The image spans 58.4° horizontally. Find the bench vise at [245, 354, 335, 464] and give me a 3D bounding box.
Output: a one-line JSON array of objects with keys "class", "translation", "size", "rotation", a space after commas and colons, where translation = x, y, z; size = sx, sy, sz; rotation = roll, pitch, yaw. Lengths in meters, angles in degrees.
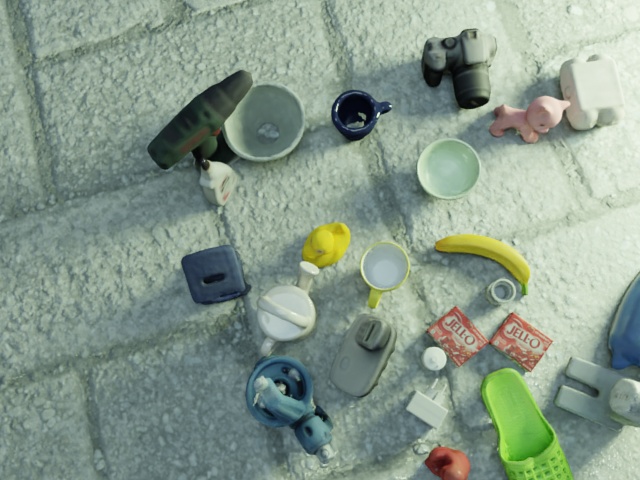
[{"class": "bench vise", "translation": [-0.042, 0.277, 0.964], "size": [0.207, 0.220, 0.121], "rotation": [34, 83, 10]}]

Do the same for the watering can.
[{"class": "watering can", "translation": [-0.058, 0.121, 1.009], "size": [0.101, 0.194, 0.173], "rotation": [6, 79, 5]}]

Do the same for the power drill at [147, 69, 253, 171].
[{"class": "power drill", "translation": [-0.205, -0.205, 1.076], "size": [0.230, 0.208, 0.075], "rotation": [-38, 79, -4]}]

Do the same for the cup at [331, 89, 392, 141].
[{"class": "cup", "translation": [0.082, -0.237, 1.122], "size": [0.117, 0.095, 0.091], "rotation": [-14, 78, 1]}]

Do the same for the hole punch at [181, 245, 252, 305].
[{"class": "hole punch", "translation": [-0.195, 0.068, 1.081], "size": [0.108, 0.091, 0.101], "rotation": [-15, 78, 1]}]

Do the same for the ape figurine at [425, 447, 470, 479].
[{"class": "ape figurine", "translation": [0.225, 0.399, 0.988], "size": [0.076, 0.092, 0.078], "rotation": [-12, 78, 2]}]

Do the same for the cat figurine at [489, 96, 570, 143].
[{"class": "cat figurine", "translation": [0.400, -0.239, 1.091], "size": [0.127, 0.118, 0.067], "rotation": [10, 79, 6]}]

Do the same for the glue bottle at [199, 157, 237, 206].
[{"class": "glue bottle", "translation": [-0.199, -0.120, 1.077], "size": [0.037, 0.173, 0.078], "rotation": [20, 81, 8]}]

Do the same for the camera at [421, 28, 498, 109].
[{"class": "camera", "translation": [0.280, -0.334, 1.126], "size": [0.143, 0.101, 0.137], "rotation": [-5, 78, 3]}]

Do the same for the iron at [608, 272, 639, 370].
[{"class": "iron", "translation": [0.605, 0.119, 0.994], "size": [0.118, 0.141, 0.258], "rotation": [21, 81, 8]}]

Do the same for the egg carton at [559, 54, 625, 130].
[{"class": "egg carton", "translation": [0.527, -0.289, 1.117], "size": [0.107, 0.069, 0.150], "rotation": [-8, 78, 2]}]

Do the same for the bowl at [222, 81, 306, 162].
[{"class": "bowl", "translation": [-0.107, -0.226, 1.143], "size": [0.167, 0.075, 0.167], "rotation": [-1, 79, 4]}]

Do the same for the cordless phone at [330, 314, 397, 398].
[{"class": "cordless phone", "translation": [0.076, 0.199, 0.990], "size": [0.094, 0.185, 0.148], "rotation": [23, 81, 8]}]

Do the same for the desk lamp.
[{"class": "desk lamp", "translation": [0.524, 0.276, 0.931], "size": [0.203, 0.213, 0.118], "rotation": [21, 81, 8]}]

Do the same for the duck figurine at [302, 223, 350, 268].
[{"class": "duck figurine", "translation": [0.010, 0.004, 1.084], "size": [0.104, 0.086, 0.077], "rotation": [-38, 79, -4]}]
